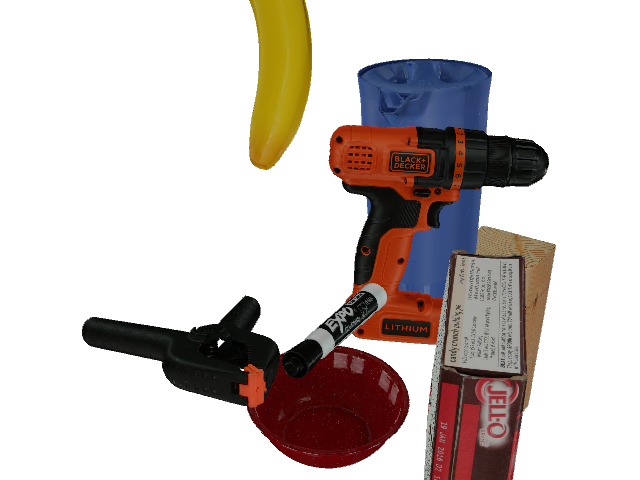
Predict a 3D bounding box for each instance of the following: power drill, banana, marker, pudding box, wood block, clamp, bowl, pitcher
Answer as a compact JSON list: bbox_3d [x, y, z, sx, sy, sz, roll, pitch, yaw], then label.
[{"bbox_3d":[0.094,-0.006,0.915,0.184,0.188,0.057,4,16,0],"label":"power drill"},{"bbox_3d":[-0.041,-0.148,0.748,0.070,0.198,0.037,-19,-12,8],"label":"banana"},{"bbox_3d":[0.010,0.057,0.690,0.020,0.020,0.120,0,19,30],"label":"marker"},{"bbox_3d":[0.069,0.067,0.471,0.039,0.090,0.113,6,26,5],"label":"pudding box"},{"bbox_3d":[0.197,0.101,1.209,0.090,0.206,0.090,16,24,25],"label":"wood block"},{"bbox_3d":[-0.085,0.087,0.886,0.164,0.036,0.210,-10,16,-32],"label":"clamp"},{"bbox_3d":[0.007,0.175,1.064,0.162,0.055,0.162,0,33,0],"label":"bowl"},{"bbox_3d":[0.112,-0.065,1.110,0.149,0.243,0.145,-8,23,-14],"label":"pitcher"}]
